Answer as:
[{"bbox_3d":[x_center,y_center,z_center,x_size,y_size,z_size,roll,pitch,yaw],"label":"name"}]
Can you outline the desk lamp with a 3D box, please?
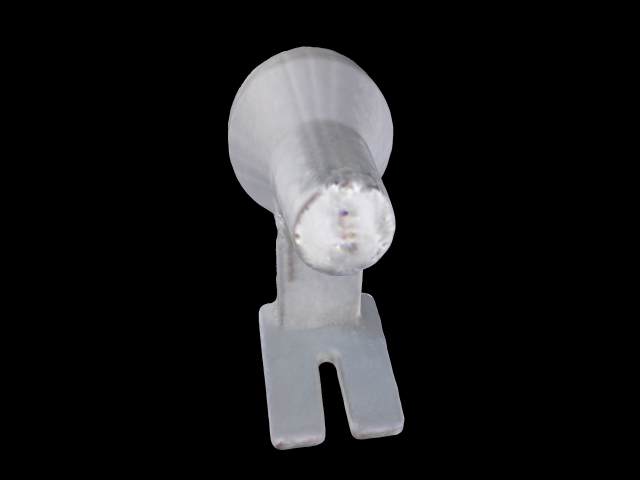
[{"bbox_3d":[0.004,0.001,0.400,0.118,0.214,0.203,-7,47,-6],"label":"desk lamp"}]
